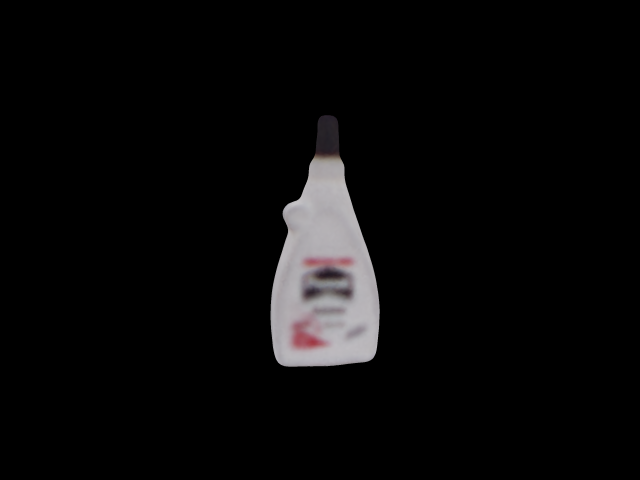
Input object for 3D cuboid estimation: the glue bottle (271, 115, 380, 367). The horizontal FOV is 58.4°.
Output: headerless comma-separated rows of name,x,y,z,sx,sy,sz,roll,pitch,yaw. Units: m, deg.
glue bottle,0.004,0.001,0.400,0.078,0.173,0.037,-2,12,-11
